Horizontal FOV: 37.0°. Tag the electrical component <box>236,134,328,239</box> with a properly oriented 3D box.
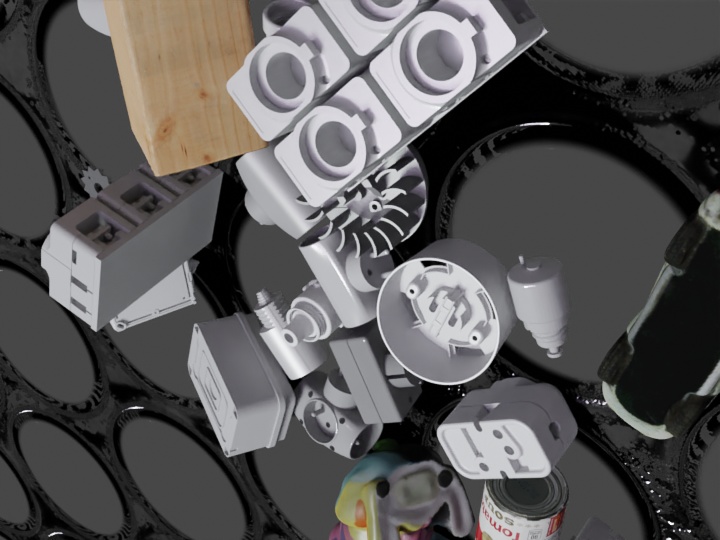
[{"bbox_3d":[-0.066,-0.061,0.862,0.077,0.044,0.079,51,139,-4],"label":"electrical component"}]

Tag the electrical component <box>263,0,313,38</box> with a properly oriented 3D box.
[{"bbox_3d":[-0.049,-0.165,0.771,0.040,0.040,0.046,29,142,21],"label":"electrical component"}]

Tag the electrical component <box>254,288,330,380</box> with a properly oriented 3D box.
[{"bbox_3d":[-0.066,0.052,0.951,0.043,0.043,0.081,-20,106,48],"label":"electrical component"}]

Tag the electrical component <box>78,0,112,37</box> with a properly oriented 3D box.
[{"bbox_3d":[-0.177,-0.193,0.854,0.077,0.044,0.079,15,130,33],"label":"electrical component"}]

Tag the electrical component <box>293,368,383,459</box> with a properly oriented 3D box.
[{"bbox_3d":[-0.016,0.114,0.955,0.077,0.044,0.079,36,124,29],"label":"electrical component"}]

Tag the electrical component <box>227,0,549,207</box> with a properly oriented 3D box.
[{"bbox_3d":[0.010,-0.134,0.686,0.186,0.060,0.105,-36,89,36],"label":"electrical component"}]

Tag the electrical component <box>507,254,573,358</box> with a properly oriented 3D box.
[{"bbox_3d":[0.131,0.027,0.762,0.040,0.040,0.078,4,124,39],"label":"electrical component"}]

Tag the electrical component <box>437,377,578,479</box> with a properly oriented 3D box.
[{"bbox_3d":[0.116,0.122,0.835,0.095,0.059,0.053,-13,112,46],"label":"electrical component"}]

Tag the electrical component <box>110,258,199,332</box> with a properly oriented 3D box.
[{"bbox_3d":[-0.198,0.004,1.002,0.061,0.096,0.061,45,149,48],"label":"electrical component"}]

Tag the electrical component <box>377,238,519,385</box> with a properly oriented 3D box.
[{"bbox_3d":[0.067,0.029,0.801,0.099,0.064,0.099,23,134,26],"label":"electrical component"}]

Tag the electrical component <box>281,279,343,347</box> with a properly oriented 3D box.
[{"bbox_3d":[-0.041,0.041,0.907,0.048,0.062,0.048,23,134,27],"label":"electrical component"}]

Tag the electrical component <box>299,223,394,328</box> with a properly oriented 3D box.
[{"bbox_3d":[0.000,0.000,0.853,0.079,0.043,0.077,-14,111,46],"label":"electrical component"}]

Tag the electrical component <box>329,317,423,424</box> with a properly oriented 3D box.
[{"bbox_3d":[0.030,0.079,0.889,0.076,0.047,0.083,-9,114,33],"label":"electrical component"}]

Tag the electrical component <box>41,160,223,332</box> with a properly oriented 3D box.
[{"bbox_3d":[-0.192,-0.033,0.913,0.062,0.150,0.089,33,138,15],"label":"electrical component"}]

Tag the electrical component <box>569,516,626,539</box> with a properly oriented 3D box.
[{"bbox_3d":[0.203,0.255,0.867,0.089,0.056,0.050,37,139,12],"label":"electrical component"}]

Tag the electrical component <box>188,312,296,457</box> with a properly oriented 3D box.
[{"bbox_3d":[-0.110,0.103,0.988,0.113,0.057,0.078,59,148,33],"label":"electrical component"}]
